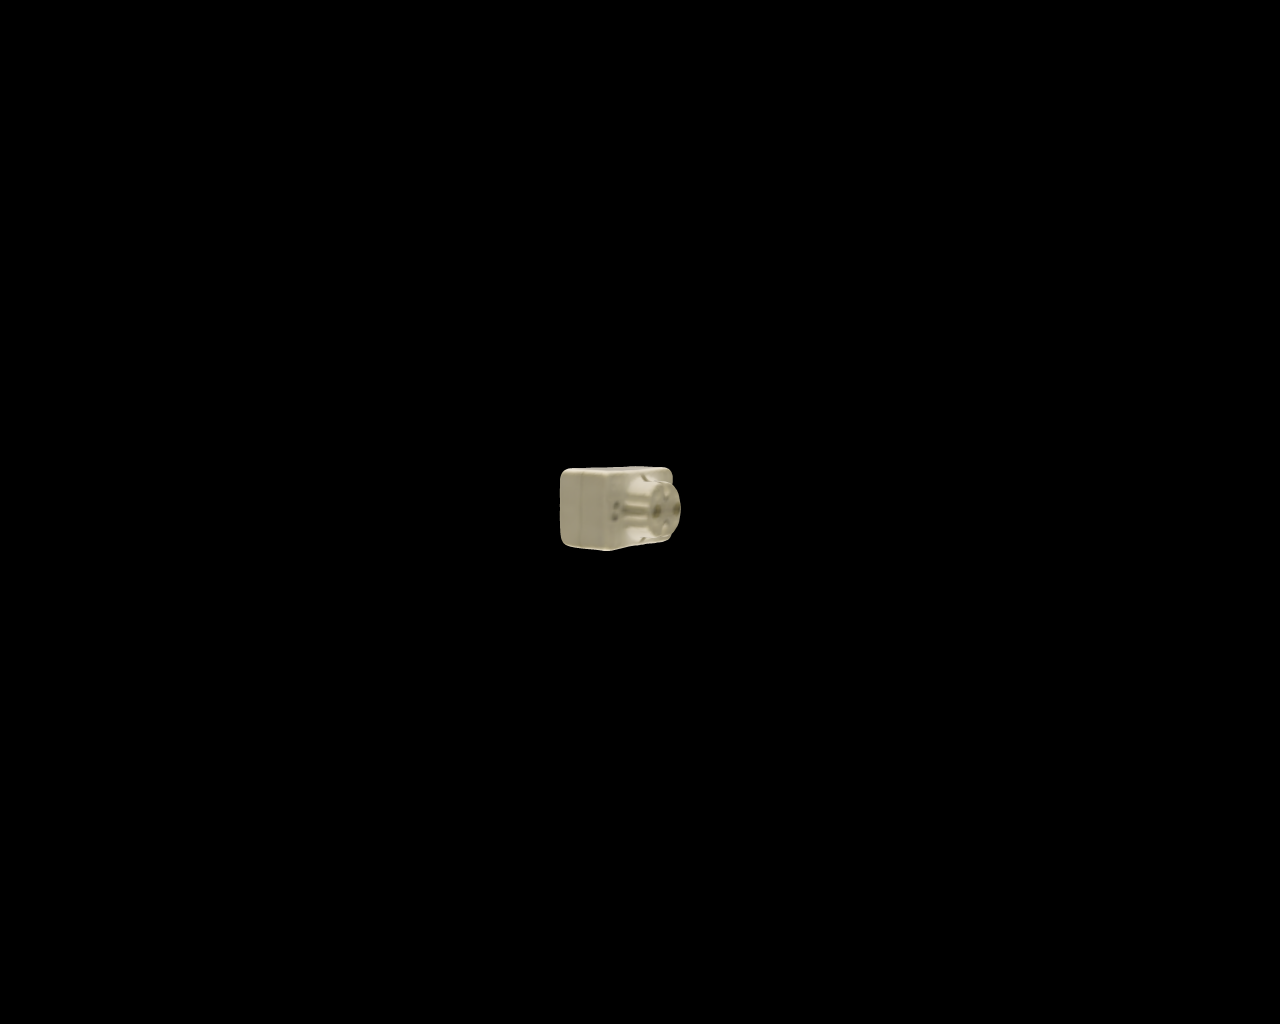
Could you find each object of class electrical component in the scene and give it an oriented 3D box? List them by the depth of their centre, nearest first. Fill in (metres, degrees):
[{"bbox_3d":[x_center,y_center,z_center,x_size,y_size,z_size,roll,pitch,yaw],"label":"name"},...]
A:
[{"bbox_3d":[0.001,-0.003,0.650,0.077,0.047,0.066,4,6,39],"label":"electrical component"}]
